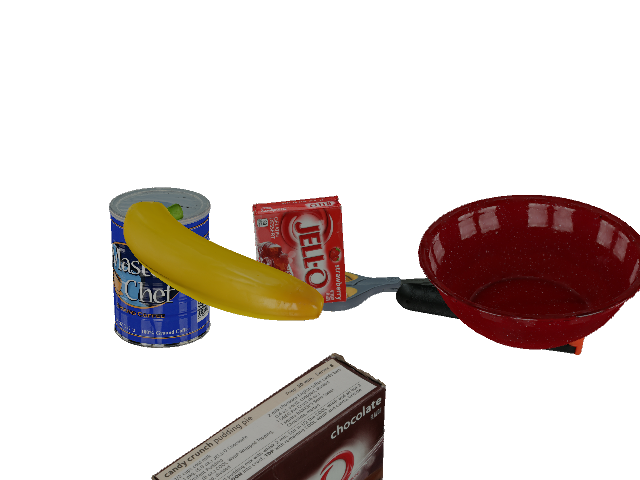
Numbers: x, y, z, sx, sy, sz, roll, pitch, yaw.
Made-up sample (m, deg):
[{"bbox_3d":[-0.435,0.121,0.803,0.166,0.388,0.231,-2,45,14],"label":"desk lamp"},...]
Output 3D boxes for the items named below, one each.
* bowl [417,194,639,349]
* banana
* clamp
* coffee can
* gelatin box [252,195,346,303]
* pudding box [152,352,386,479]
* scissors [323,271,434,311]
[{"bbox_3d":[0.151,0.029,0.768,0.162,0.055,0.162,-3,33,2],"label":"bowl"},{"bbox_3d":[-0.078,0.008,0.686,0.069,0.037,0.198,-16,29,-30],"label":"banana"},{"bbox_3d":[0.168,0.058,0.996,0.172,0.039,0.120,20,31,20],"label":"clamp"},{"bbox_3d":[-0.166,0.027,1.114,0.103,0.140,0.103,2,22,-1],"label":"coffee can"},{"bbox_3d":[-0.017,0.010,0.894,0.073,0.089,0.030,-5,23,-5],"label":"gelatin box"},{"bbox_3d":[-0.020,0.117,0.488,0.039,0.090,0.113,30,47,34],"label":"pudding box"},{"bbox_3d":[0.071,0.056,1.179,0.202,0.016,0.096,3,23,5],"label":"scissors"}]
